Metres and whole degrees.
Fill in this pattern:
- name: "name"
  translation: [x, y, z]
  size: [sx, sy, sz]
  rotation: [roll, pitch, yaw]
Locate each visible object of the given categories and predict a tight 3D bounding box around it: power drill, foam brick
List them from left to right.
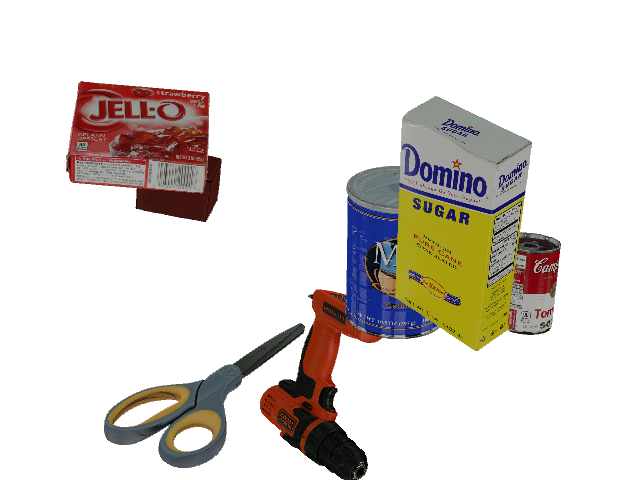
- name: "foam brick"
  translation: [-0.146, -0.059, 1.108]
  size: [0.078, 0.051, 0.053]
  rotation: [11, 31, 4]
- name: "power drill"
  translation: [0.015, 0.165, 1.246]
  size: [0.057, 0.188, 0.185]
  rotation: [15, 10, -43]

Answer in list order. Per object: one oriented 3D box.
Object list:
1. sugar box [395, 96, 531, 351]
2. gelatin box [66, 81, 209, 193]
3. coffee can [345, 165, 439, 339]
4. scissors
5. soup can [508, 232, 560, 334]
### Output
- name: "sugar box"
  translation: [0.103, -0.010, 0.804]
  size: [0.048, 0.176, 0.093]
  rotation: [-32, 46, -30]
- name: "gelatin box"
  translation: [-0.119, -0.069, 0.703]
  size: [0.089, 0.073, 0.030]
  rotation: [5, -44, -9]
- name: "coffee can"
  translation: [0.076, 0.010, 1.044]
  size: [0.103, 0.140, 0.103]
  rotation: [0, 26, 0]
- name: "scissors"
  translation: [-0.064, 0.116, 0.804]
  size: [0.201, 0.016, 0.096]
  rotation: [-19, 36, -34]
- name: "soup can"
  translation: [0.237, 0.049, 1.226]
  size: [0.068, 0.102, 0.068]
  rotation: [2, 18, -1]
